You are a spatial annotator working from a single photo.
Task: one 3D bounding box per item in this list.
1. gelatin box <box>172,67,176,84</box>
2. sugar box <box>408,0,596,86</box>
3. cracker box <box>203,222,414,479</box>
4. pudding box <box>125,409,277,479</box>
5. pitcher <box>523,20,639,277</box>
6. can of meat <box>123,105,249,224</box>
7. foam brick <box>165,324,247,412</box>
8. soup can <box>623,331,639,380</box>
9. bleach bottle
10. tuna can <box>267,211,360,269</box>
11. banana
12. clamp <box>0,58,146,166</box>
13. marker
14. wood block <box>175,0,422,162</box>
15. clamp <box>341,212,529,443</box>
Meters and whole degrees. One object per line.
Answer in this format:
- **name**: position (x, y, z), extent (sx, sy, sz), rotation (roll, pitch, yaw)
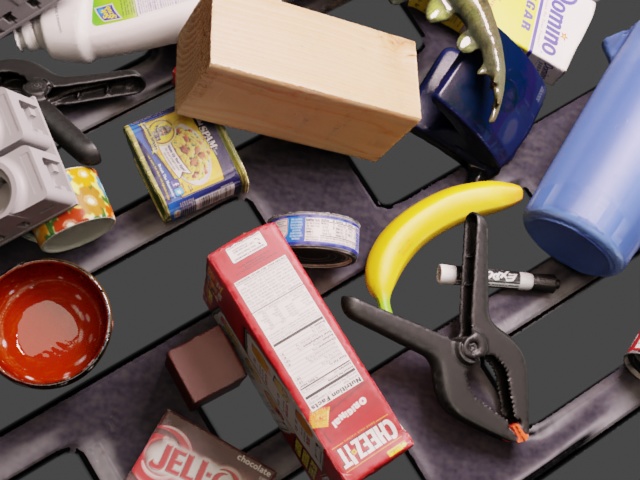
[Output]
- **gelatin box**: position (-0.090, -0.173, 1.040), extent (0.073, 0.030, 0.089), rotation (31, 72, 2)
- **sugar box**: position (0.188, -0.243, 1.098), extent (0.176, 0.048, 0.093), rotation (28, 72, 0)
- **cracker box**: position (-0.017, 0.104, 0.903), extent (0.072, 0.164, 0.214), rotation (-30, 81, -14)
- **pudding box**: position (-0.107, 0.213, 0.922), extent (0.113, 0.039, 0.090), rotation (30, 72, 0)
- **pitcher**: position (0.310, -0.083, 1.028), extent (0.145, 0.149, 0.242), rotation (42, 74, -24)
- **can of meat**: position (-0.125, -0.076, 0.992), extent (0.084, 0.057, 0.102), rotation (-24, 79, -13)
- **foam brick**: position (-0.101, 0.113, 0.931), extent (0.053, 0.078, 0.051), rotation (-27, 82, -16)
- **soup can**: position (0.344, 0.088, 1.018), extent (0.068, 0.068, 0.102), rotation (35, 71, 1)
- **bleach bottle**: position (-0.166, -0.230, 1.012), extent (0.251, 0.068, 0.102), rotation (-14, 64, 1)
- **tuna can**: position (-0.006, 0.001, 0.975), extent (0.086, 0.086, 0.034), rotation (5, 75, -8)
- **banana**: position (0.107, -0.005, 1.020), extent (0.197, 0.037, 0.069), rotation (-41, 83, -17)
- **clamp**: position (-0.255, -0.121, 0.975), extent (0.171, 0.039, 0.120), rotation (6, 43, 4)
- **marker**: position (0.173, 0.038, 1.029), extent (0.121, 0.020, 0.020), rotation (5, 74, -8)
- **wood block**: position (-0.021, -0.150, 0.978), extent (0.205, 0.090, 0.091), rotation (11, 61, -25)
- **clamp**: position (0.137, 0.089, 0.979), extent (0.164, 0.036, 0.210), rotation (-39, 97, -18)
